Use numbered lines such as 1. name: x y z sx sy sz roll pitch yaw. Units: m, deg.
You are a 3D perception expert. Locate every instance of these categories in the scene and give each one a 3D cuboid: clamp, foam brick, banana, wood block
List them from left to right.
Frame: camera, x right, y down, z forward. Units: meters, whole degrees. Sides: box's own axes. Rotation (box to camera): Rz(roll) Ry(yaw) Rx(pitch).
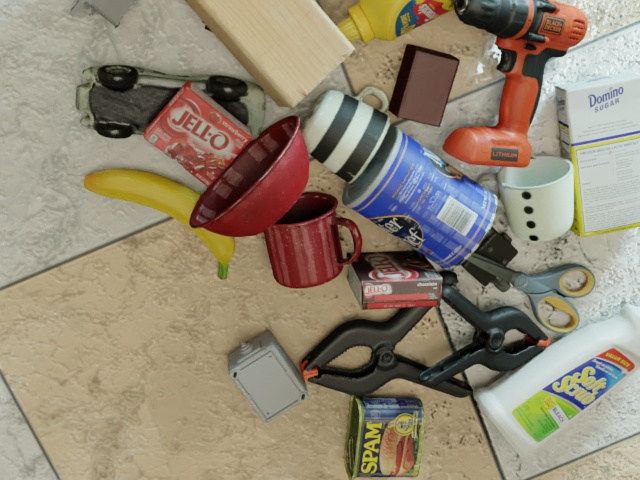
1. banana: -0.165 -0.031 1.186 0.197 0.037 0.070 36 98 -16
2. wood block: -0.071 -0.242 1.089 0.091 0.090 0.206 -43 104 -3
3. clamp: 0.083 0.141 1.271 0.210 0.036 0.164 -19 108 -4
4. foam brick: 0.113 -0.169 1.167 0.051 0.053 0.078 13 106 -11
5. clamp: 0.191 0.125 1.257 0.171 0.039 0.120 15 102 -24

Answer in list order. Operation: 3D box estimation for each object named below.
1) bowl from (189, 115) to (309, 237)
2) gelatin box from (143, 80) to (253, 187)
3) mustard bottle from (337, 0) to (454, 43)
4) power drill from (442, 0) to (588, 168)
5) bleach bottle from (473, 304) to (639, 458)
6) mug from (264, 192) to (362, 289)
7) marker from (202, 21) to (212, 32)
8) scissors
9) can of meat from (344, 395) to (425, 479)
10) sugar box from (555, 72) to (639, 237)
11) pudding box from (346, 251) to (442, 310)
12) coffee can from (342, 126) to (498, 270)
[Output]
1. bowl: -0.063 -0.055 1.125 0.162 0.162 0.055 -43 109 7
2. gelatin box: -0.127 -0.110 1.112 0.089 0.030 0.073 38 105 -20
3. mustard bottle: 0.104 -0.258 1.117 0.191 0.096 0.058 -26 79 3
4. power drill: 0.195 -0.174 1.143 0.184 0.057 0.188 2 114 -36
5. bleach bottle: 0.314 0.151 1.287 0.251 0.068 0.102 -38 117 4
6. mug: -0.008 0.001 1.183 0.117 0.093 0.081 -1 115 23
7. marker: -0.072 -0.209 1.150 0.121 0.020 0.020 28 102 -14
8. scissors: 0.251 0.037 1.252 0.096 0.016 0.201 -47 118 2
9. can of meat: 0.078 0.239 1.291 0.084 0.057 0.102 2 108 -11
10. sugar box: 0.326 -0.097 1.221 0.093 0.048 0.176 -11 105 -4
11. pudding box: 0.081 0.044 1.199 0.090 0.113 0.039 -1 104 -7
12. coffee can: 0.110 -0.045 1.179 0.140 0.103 0.103 32 101 -15
